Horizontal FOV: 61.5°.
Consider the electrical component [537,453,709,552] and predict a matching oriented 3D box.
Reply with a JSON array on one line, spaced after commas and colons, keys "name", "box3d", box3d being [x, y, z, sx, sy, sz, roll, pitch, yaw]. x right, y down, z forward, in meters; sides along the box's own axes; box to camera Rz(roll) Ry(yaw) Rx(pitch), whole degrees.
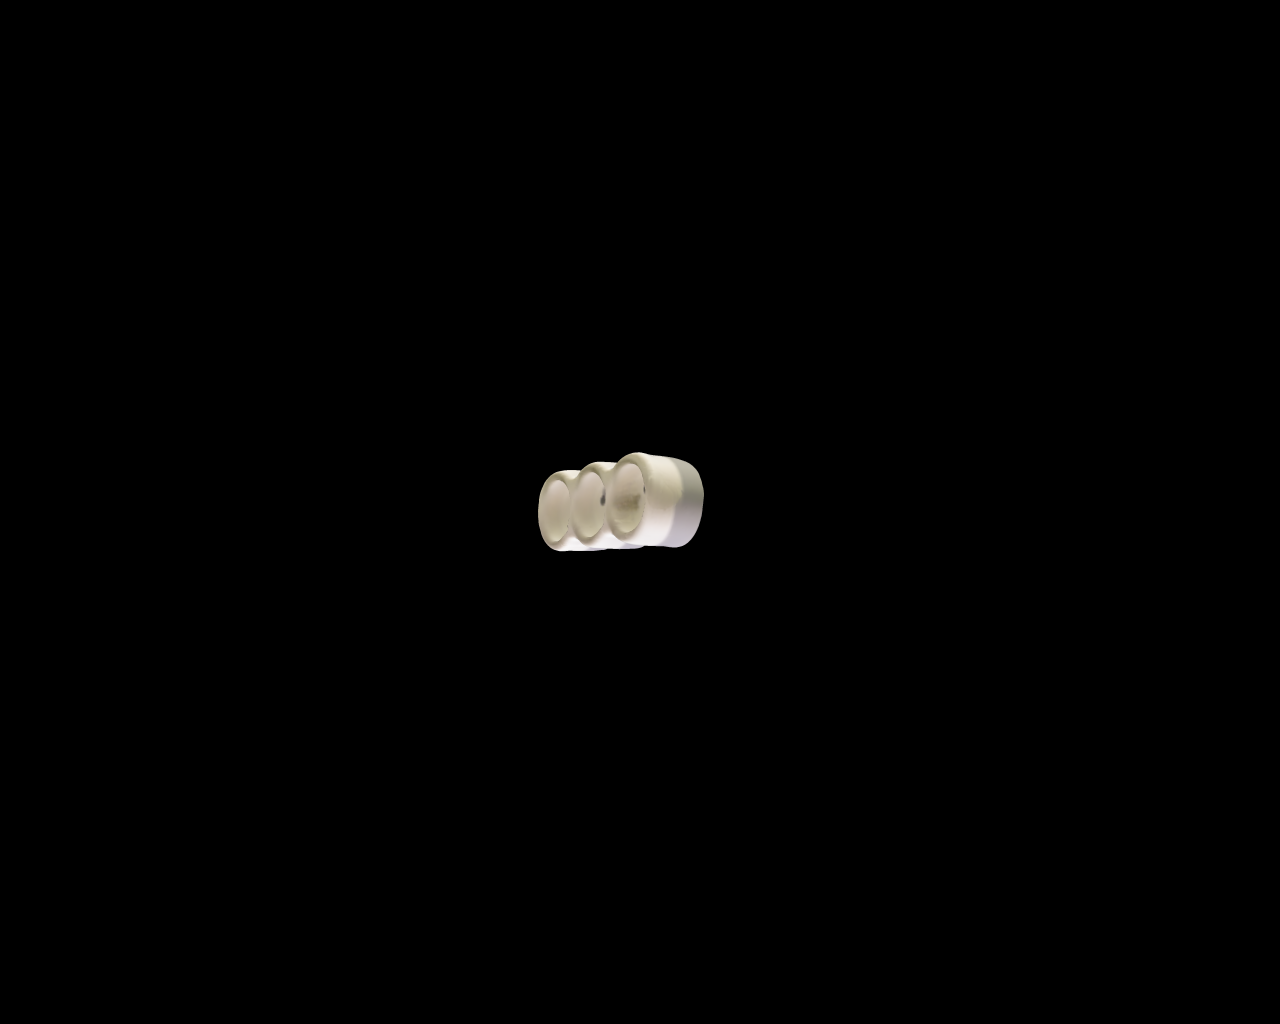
[{"name": "electrical component", "box3d": [0.001, -0.003, 0.650, 0.074, 0.052, 0.138, 3, -5, -32]}]
